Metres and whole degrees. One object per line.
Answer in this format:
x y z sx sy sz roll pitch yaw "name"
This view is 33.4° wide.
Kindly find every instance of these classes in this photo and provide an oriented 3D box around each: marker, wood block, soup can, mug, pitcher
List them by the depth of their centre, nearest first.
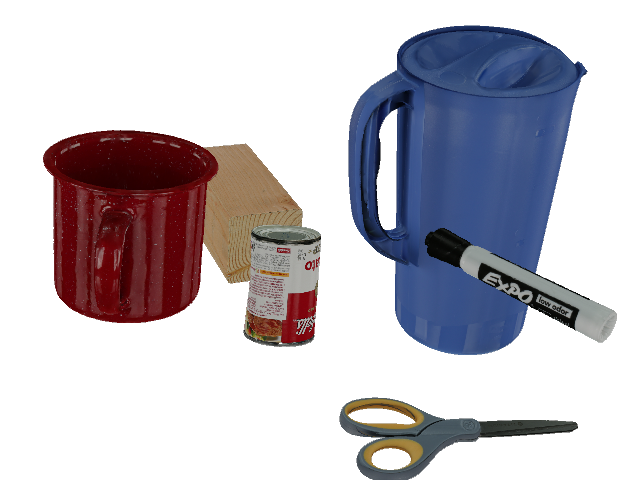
-0.105 -0.002 0.579 0.093 0.081 0.117 4 25 -5 "mug"
0.109 0.022 0.600 0.121 0.020 0.020 29 17 34 "marker"
0.108 -0.032 0.825 0.149 0.243 0.144 13 33 16 "pitcher"
-0.036 0.041 1.007 0.068 0.102 0.068 4 13 -1 "soup can"
-0.102 -0.038 1.322 0.090 0.090 0.206 -7 29 -21 "wood block"

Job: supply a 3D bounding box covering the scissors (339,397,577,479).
0.114 0.169 0.880 0.202 0.016 0.096 8 36 4 "scissors"
